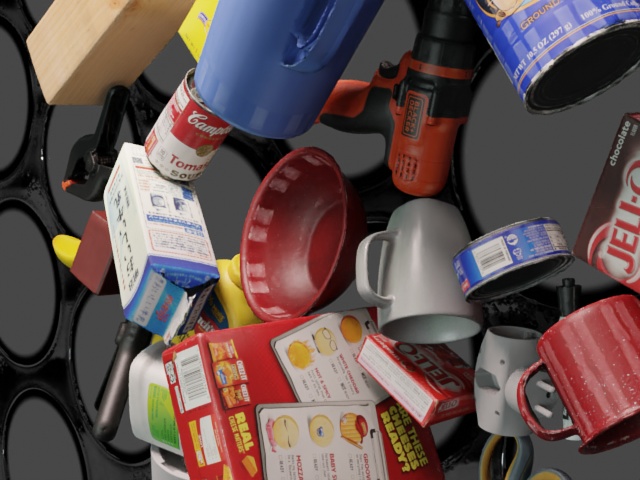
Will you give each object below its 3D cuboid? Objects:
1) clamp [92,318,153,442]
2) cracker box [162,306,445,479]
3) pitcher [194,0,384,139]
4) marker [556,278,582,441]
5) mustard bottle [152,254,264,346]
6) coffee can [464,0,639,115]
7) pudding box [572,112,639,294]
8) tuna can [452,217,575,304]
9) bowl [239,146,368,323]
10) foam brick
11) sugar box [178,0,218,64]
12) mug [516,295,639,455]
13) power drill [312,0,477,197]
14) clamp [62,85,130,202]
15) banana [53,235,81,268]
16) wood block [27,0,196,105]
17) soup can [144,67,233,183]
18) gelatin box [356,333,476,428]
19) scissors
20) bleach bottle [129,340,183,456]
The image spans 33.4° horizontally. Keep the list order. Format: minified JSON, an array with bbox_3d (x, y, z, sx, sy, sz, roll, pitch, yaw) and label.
[{"bbox_3d":[-0.203,0.113,1.152,0.165,0.036,0.210,-139,69,-77],"label":"clamp"},{"bbox_3d":[-0.012,0.149,0.877,0.072,0.213,0.164,-27,74,46],"label":"cracker box"},{"bbox_3d":[-0.009,-0.193,0.815,0.145,0.149,0.243,39,126,15],"label":"pitcher"},{"bbox_3d":[0.189,0.089,0.801,0.020,0.020,0.121,-1,93,46],"label":"marker"},{"bbox_3d":[-0.103,0.077,1.077,0.192,0.058,0.096,-53,53,35],"label":"mustard bottle"},{"bbox_3d":[0.157,-0.174,0.749,0.103,0.102,0.140,-43,64,40],"label":"coffee can"},{"bbox_3d":[0.233,-0.020,0.730,0.090,0.039,0.113,35,118,39],"label":"pudding box"},{"bbox_3d":[0.143,0.016,0.794,0.086,0.085,0.034,-35,67,42],"label":"tuna can"},{"bbox_3d":[-0.006,0.001,0.953,0.162,0.055,0.162,-26,57,48],"label":"bowl"},{"bbox_3d":[-0.227,0.014,1.161,0.051,0.052,0.078,33,107,30],"label":"foam brick"},{"bbox_3d":[-0.064,-0.233,1.016,0.093,0.048,0.176,57,131,26],"label":"sugar box"},{"bbox_3d":[0.192,0.096,0.738,0.117,0.093,0.081,-25,65,2],"label":"mug"},{"bbox_3d":[0.047,-0.146,0.899,0.188,0.057,0.184,26,112,42],"label":"power drill"},{"bbox_3d":[-0.245,-0.085,1.225,0.172,0.039,0.120,-42,59,47],"label":"clamp"},{"bbox_3d":[-0.259,0.005,1.253,0.198,0.037,0.069,-21,54,43],"label":"banana"},{"bbox_3d":[-0.224,-0.237,1.151,0.206,0.090,0.090,-37,67,42],"label":"wood block"},{"bbox_3d":[-0.127,-0.115,1.077,0.102,0.068,0.068,-50,59,37],"label":"soup can"},{"bbox_3d":[0.085,0.109,0.872,0.089,0.073,0.030,41,122,36],"label":"gelatin box"},{"bbox_3d":[0.153,0.249,0.856,0.096,0.016,0.202,17,106,44],"label":"scissors"},{"bbox_3d":[-0.063,0.179,1.009,0.251,0.068,0.102,15,116,26],"label":"bleach bottle"}]
